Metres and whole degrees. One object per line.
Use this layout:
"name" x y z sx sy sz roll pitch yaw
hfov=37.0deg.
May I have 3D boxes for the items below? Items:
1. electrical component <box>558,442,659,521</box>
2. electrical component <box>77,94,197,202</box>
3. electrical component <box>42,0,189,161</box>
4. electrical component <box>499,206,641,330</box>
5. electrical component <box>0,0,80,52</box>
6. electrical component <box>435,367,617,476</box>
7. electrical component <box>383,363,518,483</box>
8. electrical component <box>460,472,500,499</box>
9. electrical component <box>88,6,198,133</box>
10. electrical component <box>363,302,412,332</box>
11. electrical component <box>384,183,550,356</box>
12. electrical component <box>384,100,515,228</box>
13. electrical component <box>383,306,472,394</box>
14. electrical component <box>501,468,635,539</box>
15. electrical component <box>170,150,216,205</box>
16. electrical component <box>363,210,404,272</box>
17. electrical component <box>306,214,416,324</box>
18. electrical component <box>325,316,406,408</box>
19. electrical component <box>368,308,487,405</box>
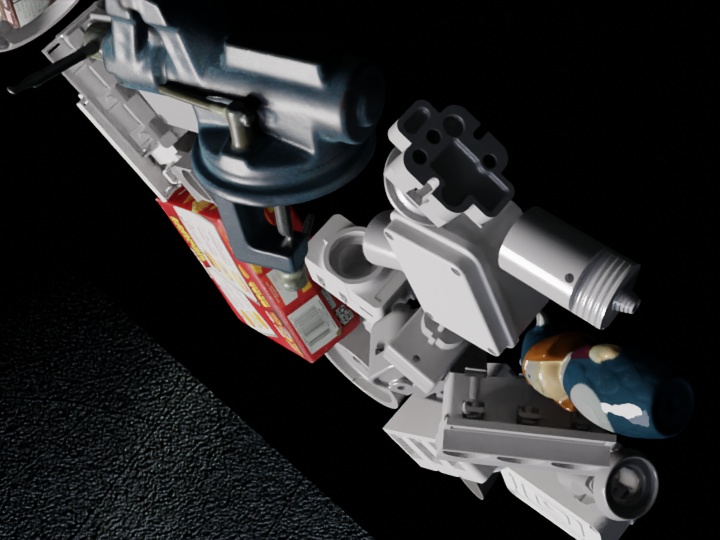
"electrical component" 0.201 0.167 0.860 0.078 0.058 0.057 47 167 -18
"electrical component" -0.190 -0.135 0.992 0.063 0.078 0.121 -8 131 42
"electrical component" -0.190 -0.160 0.892 0.121 0.079 0.063 50 173 -24
"electrical component" 0.126 0.001 0.624 0.081 0.043 0.043 34 162 27
"electrical component" -0.278 -0.235 0.871 0.060 0.108 0.108 50 164 -2
"electrical component" 0.122 0.114 0.805 0.121 0.063 0.078 6 161 0
"electrical component" 0.094 0.137 0.977 0.061 0.089 0.150 45 164 -10
"electrical component" 0.107 0.179 1.105 0.099 0.064 0.099 39 164 13
"electrical component" -0.136 -0.160 0.810 0.109 0.056 0.108 22 155 51
"electrical component" 0.036 0.052 0.979 0.055 0.045 0.045 44 164 -4
"electrical component" 0.073 -0.003 0.717 0.078 0.057 0.113 30 160 38
"electrical component" 0.047 -0.058 0.636 0.078 0.058 0.057 44 162 -4
"electrical component" 0.064 0.042 0.809 0.047 0.083 0.075 40 164 8
"electrical component" 0.187 0.191 0.956 0.113 0.057 0.078 32 162 32
"electrical component" -0.124 -0.093 0.947 0.081 0.064 0.042 18 150 55
"electrical component" 0.039 -0.014 0.793 0.065 0.044 0.044 29 159 44
"electrical component" 0.000 0.000 0.916 0.089 0.050 0.055 36 164 23
"electrical component" 0.016 0.079 1.069 0.108 0.060 0.108 39 164 13
"electrical component" 0.057 0.069 0.889 0.095 0.059 0.054 19 148 -26
